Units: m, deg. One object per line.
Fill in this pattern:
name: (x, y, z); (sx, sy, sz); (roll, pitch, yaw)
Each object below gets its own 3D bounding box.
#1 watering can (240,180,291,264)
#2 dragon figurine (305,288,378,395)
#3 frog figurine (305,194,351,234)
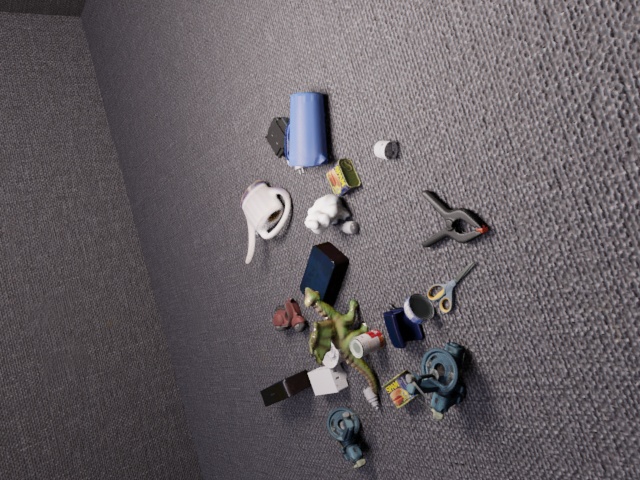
watering can: (-0.243, -0.086, 2.032); (0.342, 0.104, 0.228); (-50, 61, 24)
dragon figurine: (0.053, 0.342, 1.704); (0.120, 0.244, 0.415); (-35, 71, 45)
frog figurine: (0.005, -0.086, 1.701); (0.137, 0.160, 0.122); (2, 101, 51)
